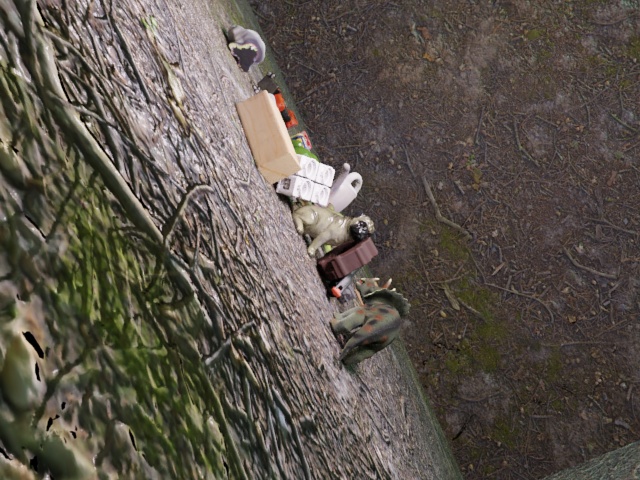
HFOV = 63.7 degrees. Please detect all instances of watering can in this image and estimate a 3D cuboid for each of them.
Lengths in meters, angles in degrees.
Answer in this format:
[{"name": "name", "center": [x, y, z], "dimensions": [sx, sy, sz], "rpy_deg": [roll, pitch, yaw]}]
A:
[{"name": "watering can", "center": [0.064, -0.183, 1.973], "dimensions": [0.105, 0.224, 0.345], "rpy_deg": [47, 3, 15]}]

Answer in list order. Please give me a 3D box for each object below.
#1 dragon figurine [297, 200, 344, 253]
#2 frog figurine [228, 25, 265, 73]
[{"name": "dragon figurine", "center": [0.005, -0.085, 1.690], "dimensions": [0.239, 0.121, 0.419], "rpy_deg": [52, 12, -31]}, {"name": "frog figurine", "center": [-0.245, -0.662, 1.723], "dimensions": [0.135, 0.121, 0.163], "rpy_deg": [35, 37, -39]}]
